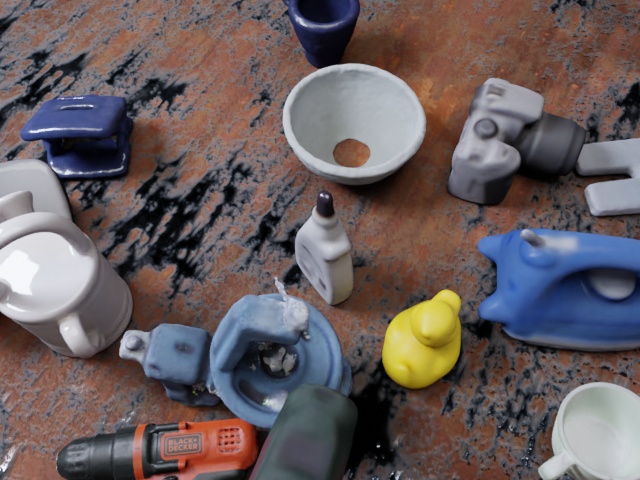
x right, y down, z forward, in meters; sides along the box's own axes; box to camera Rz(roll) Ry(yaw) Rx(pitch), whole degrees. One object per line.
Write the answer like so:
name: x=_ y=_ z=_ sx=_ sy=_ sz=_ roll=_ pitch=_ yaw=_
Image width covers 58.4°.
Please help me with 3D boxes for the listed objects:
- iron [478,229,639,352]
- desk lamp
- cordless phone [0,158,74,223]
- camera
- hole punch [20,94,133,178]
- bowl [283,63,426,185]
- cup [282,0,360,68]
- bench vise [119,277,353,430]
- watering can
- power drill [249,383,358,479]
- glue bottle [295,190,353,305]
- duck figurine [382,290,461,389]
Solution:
iron: x=0.296 y=0.037 z=0.573 sx=0.258 sy=0.141 sz=0.118 roll=6 pitch=63 yaw=3
desk lamp: x=0.419 y=-0.122 z=0.616 sx=0.203 sy=0.213 sz=0.118 roll=-7 pitch=63 yaw=-4
cordless phone: x=-0.352 y=-0.051 z=0.586 sx=0.148 sy=0.185 sz=0.094 roll=-19 pitch=64 yaw=-10
camera: x=0.235 y=-0.116 z=0.675 sx=0.136 sy=0.101 sz=0.143 roll=19 pitch=64 yaw=9
hole punch: x=-0.288 y=-0.137 z=0.685 sx=0.108 sy=0.091 sz=0.101 roll=-3 pitch=63 yaw=-2
bowl: x=0.039 y=-0.127 z=0.693 sx=0.167 sy=0.075 sz=0.167 roll=0 pitch=63 yaw=0
cup: x=-0.006 y=-0.283 z=0.762 sx=0.117 sy=0.095 sz=0.092 roll=32 pitch=67 yaw=15
bench vise: x=-0.073 y=0.104 z=0.490 sx=0.207 sy=0.220 sz=0.121 roll=-11 pitch=63 yaw=-6
watering can: x=-0.259 y=0.031 z=0.540 sx=0.172 sy=0.194 sz=0.101 roll=33 pitch=67 yaw=15
power drill: x=-0.030 y=0.232 z=0.431 sx=0.075 sy=0.208 sz=0.230 roll=16 pitch=64 yaw=8
glue bottle: x=0.005 y=0.002 z=0.570 sx=0.037 sy=0.173 sz=0.078 roll=-31 pitch=67 yaw=-15
duck figurine: x=0.107 y=0.095 z=0.572 sx=0.077 sy=0.086 sz=0.105 roll=33 pitch=67 yaw=16
